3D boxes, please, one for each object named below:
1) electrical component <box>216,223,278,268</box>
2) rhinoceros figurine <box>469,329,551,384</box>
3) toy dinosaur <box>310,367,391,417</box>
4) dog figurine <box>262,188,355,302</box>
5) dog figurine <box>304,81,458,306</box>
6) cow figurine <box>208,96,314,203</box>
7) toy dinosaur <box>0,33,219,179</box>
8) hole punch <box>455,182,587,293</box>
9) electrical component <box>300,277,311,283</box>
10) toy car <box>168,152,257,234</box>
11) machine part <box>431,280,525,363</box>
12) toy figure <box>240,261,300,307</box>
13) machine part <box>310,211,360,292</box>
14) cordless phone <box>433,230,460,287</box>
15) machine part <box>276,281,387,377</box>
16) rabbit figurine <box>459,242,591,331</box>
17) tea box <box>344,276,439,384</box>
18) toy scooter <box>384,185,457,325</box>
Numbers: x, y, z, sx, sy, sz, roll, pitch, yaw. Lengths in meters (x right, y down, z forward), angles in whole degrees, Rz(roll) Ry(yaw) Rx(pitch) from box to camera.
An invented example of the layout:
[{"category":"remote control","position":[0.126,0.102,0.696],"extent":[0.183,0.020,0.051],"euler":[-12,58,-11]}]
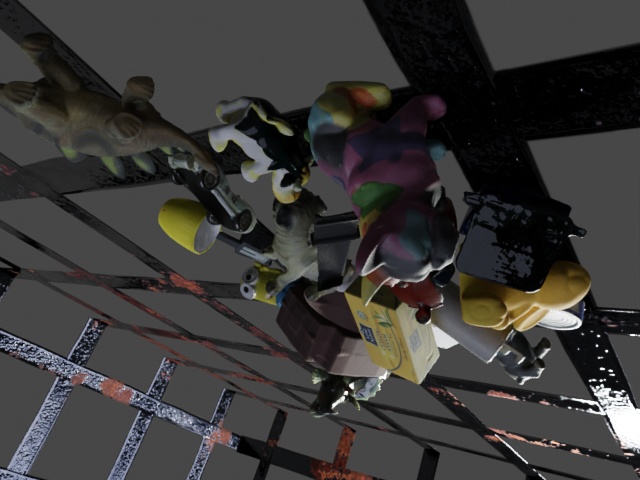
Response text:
[{"category":"electrical component","position":[-0.129,0.002,0.997],"extent":[0.119,0.048,0.075],"euler":[26,155,-11]},{"category":"rhinoceros figurine","position":[0.305,0.162,0.928],"extent":[0.190,0.073,0.112],"euler":[44,137,-1]},{"category":"toy dinosaur","position":[0.102,0.303,1.284],"extent":[0.192,0.131,0.404],"euler":[9,-175,34]},{"category":"dog figurine","position":[-0.003,0.000,0.856],"extent":[0.172,0.121,0.190],"euler":[-5,146,-25]},{"category":"dog figurine","position":[0.052,-0.049,0.549],"extent":[0.192,0.219,0.108],"euler":[13,151,14]},{"category":"cow figurine","position":[-0.055,-0.112,0.687],"extent":[0.098,0.068,0.167],"euler":[-7,145,36]},{"category":"toy dinosaur","position":[-0.348,-0.173,0.744],"extent":[0.472,0.105,0.198],"euler":[23,159,7]},{"category":"hole punch","position":[0.234,-0.014,0.659],"extent":[0.142,0.092,0.115],"euler":[19,125,8]},{"category":"electrical component","position":[-0.029,0.043,1.014],"extent":[0.078,0.045,0.102],"euler":[-36,127,28]},{"category":"toy car","position":[-0.170,-0.075,0.864],"extent":[0.074,0.056,0.201],"euler":[13,154,30]},{"category":"machine part","position":[0.218,0.115,0.862],"extent":[0.243,0.079,0.079],"euler":[37,160,19]},{"category":"toy figure","position":[-0.085,0.106,1.140],"extent":[0.180,0.082,0.089],"euler":[10,158,14]},{"category":"machine part","position":[0.020,0.016,0.801],"extent":[0.084,0.039,0.138],"euler":[-12,132,-24]},{"category":"cordless phone","position":[0.102,0.014,0.806],"extent":[0.146,0.089,0.184],"euler":[30,158,-21]},{"category":"machine part","position":[0.034,0.165,1.002],"extent":[0.201,0.087,0.201],"euler":[12,-162,-34]},{"category":"rabbit figurine","position":[0.285,0.075,0.757],"extent":[0.173,0.122,0.162],"euler":[-9,150,15]},{"category":"tea box","position":[0.113,0.129,0.818],"extent":[0.098,0.068,0.169],"euler":[14,139,43]},{"category":"toy scooter","position":[0.123,0.021,0.658],"extent":[0.075,0.184,0.135],"euler":[-9,115,41]}]
